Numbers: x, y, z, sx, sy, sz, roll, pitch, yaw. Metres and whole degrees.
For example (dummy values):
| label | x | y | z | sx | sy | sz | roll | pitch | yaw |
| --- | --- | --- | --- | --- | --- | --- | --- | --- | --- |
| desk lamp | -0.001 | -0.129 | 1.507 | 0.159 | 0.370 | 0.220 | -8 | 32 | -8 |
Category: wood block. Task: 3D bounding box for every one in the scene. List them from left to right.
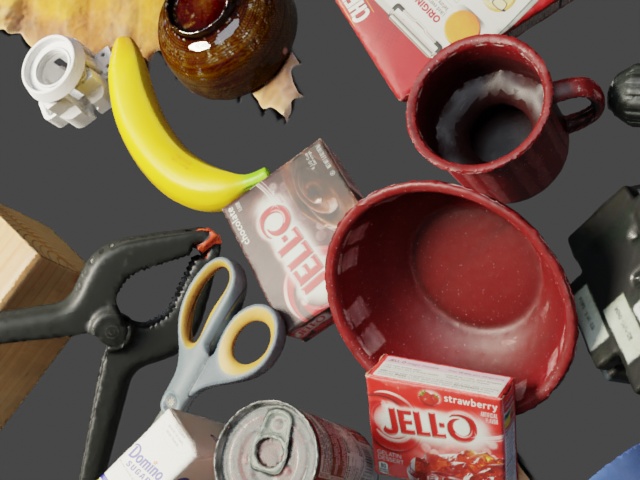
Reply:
| label | x | y | z | sx | sy | sz | roll | pitch | yaw |
| --- | --- | --- | --- | --- | --- | --- | --- | --- | --- |
| wood block | -0.272 | 0.082 | 0.814 | 0.091 | 0.090 | 0.206 | 38 | 92 | 31 |

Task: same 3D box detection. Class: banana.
| label | x | y | z | sx | sy | sz | roll | pitch | yaw |
| --- | --- | --- | --- | --- | --- | --- | --- | --- | --- |
| banana | -0.115 | -0.079 | 0.823 | 0.069 | 0.037 | 0.198 | -46 | 64 | 0 |

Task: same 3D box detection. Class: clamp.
| label | x | y | z | sx | sy | sz | roll | pitch | yaw |
| --- | --- | --- | --- | --- | --- | --- | --- | --- | --- |
| clamp | -0.147 | 0.073 | 0.764 | 0.210 | 0.036 | 0.164 | -36 | 105 | -7 |

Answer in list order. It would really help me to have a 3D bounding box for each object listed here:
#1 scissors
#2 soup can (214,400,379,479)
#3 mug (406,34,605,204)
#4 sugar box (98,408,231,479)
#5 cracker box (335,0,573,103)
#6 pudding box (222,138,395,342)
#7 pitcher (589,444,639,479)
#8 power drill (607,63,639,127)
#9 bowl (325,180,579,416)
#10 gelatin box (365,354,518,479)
| label | x | y | z | sx | sy | sz | roll | pitch | yaw |
| --- | --- | --- | --- | --- | --- | --- | --- | --- | --- |
| scissors | -0.083 | 0.112 | 0.734 | 0.096 | 0.016 | 0.202 | 20 | 93 | 34 |
| soup can | -0.011 | 0.141 | 0.662 | 0.069 | 0.102 | 0.068 | -8 | 69 | 23 |
| mug | 0.123 | -0.076 | 0.682 | 0.117 | 0.081 | 0.093 | -17 | 67 | 20 |
| sugar box | -0.126 | 0.191 | 0.705 | 0.176 | 0.093 | 0.048 | -43 | 61 | 7 |
| cracker box | 0.105 | -0.217 | 0.718 | 0.214 | 0.072 | 0.164 | -32 | 86 | 13 |
| pudding box | -0.005 | 0.001 | 0.742 | 0.090 | 0.039 | 0.113 | -35 | 62 | 12 |
| pitcher | 0.211 | 0.220 | 0.524 | 0.243 | 0.144 | 0.149 | 47 | 108 | 26 |
| power drill | 0.279 | -0.147 | 0.648 | 0.185 | 0.057 | 0.187 | 7 | 79 | 24 |
| bowl | 0.085 | 0.029 | 0.654 | 0.162 | 0.055 | 0.162 | 14 | 121 | 24 |
| gelatin box | 0.074 | 0.114 | 0.650 | 0.089 | 0.030 | 0.073 | 7 | 117 | 27 |
